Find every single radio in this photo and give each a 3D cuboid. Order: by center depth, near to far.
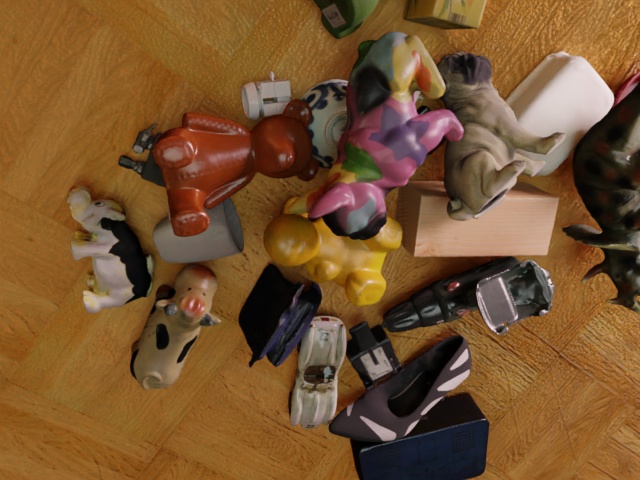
[{"bbox_3d":[0.172,0.360,0.931,0.230,0.073,0.131,-10,113,-7],"label":"radio"}]

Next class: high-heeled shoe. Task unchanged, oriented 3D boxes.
[{"bbox_3d":[0.133,0.234,0.860,0.249,0.086,0.145,-12,126,-23],"label":"high-heeled shoe"}]

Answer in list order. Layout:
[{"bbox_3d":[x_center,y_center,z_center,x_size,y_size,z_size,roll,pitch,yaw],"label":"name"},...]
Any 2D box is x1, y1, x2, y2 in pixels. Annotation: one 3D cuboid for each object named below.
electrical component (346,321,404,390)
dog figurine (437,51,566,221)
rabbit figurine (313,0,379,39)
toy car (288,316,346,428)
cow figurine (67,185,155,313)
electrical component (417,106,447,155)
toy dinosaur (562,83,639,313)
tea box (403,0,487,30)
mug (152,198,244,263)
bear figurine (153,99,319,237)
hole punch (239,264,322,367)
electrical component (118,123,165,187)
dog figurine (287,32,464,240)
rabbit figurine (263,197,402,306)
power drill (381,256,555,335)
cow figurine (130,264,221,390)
[{"bbox_3d":[0.076,0.172,0.850,0.075,0.048,0.119,-31,113,0],"label":"electrical component"},{"bbox_3d":[0.184,-0.137,0.695,0.172,0.121,0.191,-36,73,-19],"label":"dog figurine"},{"bbox_3d":[0.061,-0.342,0.612,0.170,0.159,0.121,-46,104,-10],"label":"rabbit figurine"},{"bbox_3d":[-0.005,0.212,0.843,0.073,0.056,0.201,4,109,-14],"label":"toy car"},{"bbox_3d":[-0.272,0.007,0.701,0.098,0.068,0.167,-8,115,-15],"label":"cow figurine"},{"bbox_3d":[0.148,-0.156,0.756,0.094,0.021,0.063,-41,112,6],"label":"electrical component"},{"bbox_3d":[0.423,-0.087,0.746,0.192,0.131,0.404,-10,123,29],"label":"toy dinosaur"},{"bbox_3d":[0.166,-0.347,0.648,0.068,0.098,0.169,9,106,-16],"label":"tea box"},{"bbox_3d":[-0.167,-0.018,0.708,0.107,0.081,0.109,-18,123,4],"label":"mug"},{"bbox_3d":[-0.088,-0.092,0.634,0.196,0.132,0.120,-9,118,-11],"label":"bear figurine"},{"bbox_3d":[-0.047,0.112,0.769,0.092,0.116,0.142,28,103,-29],"label":"hole punch"},{"bbox_3d":[-0.196,-0.104,0.688,0.102,0.045,0.078,27,101,-20],"label":"electrical component"},{"bbox_3d":[0.048,-0.109,0.624,0.219,0.109,0.191,-38,112,-15],"label":"dog figurine"},{"bbox_3d":[-0.001,-0.002,0.710,0.173,0.163,0.121,6,112,-37],"label":"rabbit figurine"},{"bbox_3d":[0.216,0.088,0.769,0.232,0.207,0.086,-21,83,-10],"label":"power drill"},{"bbox_3d":[-0.198,0.117,0.727,0.085,0.127,0.194,23,107,-22],"label":"cow figurine"}]
